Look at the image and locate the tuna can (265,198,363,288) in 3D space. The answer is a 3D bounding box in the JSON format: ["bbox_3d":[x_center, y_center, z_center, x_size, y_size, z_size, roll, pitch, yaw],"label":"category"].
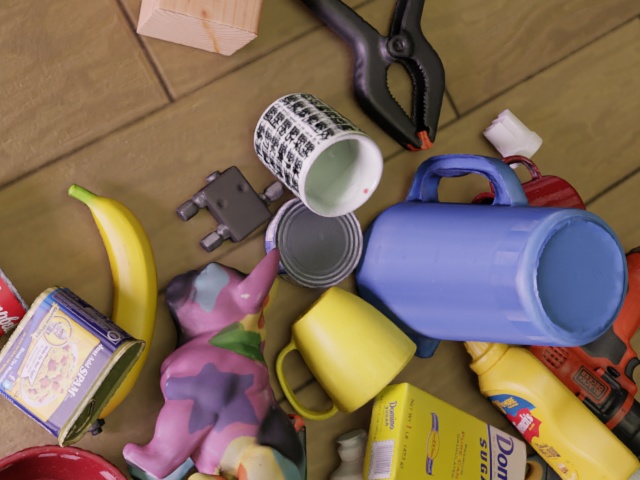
[{"bbox_3d":[-0.006,0.001,0.974,0.086,0.034,0.086,1,88,-21],"label":"tuna can"}]

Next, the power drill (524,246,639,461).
[{"bbox_3d":[0.318,0.112,1.062,0.184,0.057,0.187,41,71,2],"label":"power drill"}]

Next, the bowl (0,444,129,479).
[{"bbox_3d":[-0.225,0.245,0.871,0.161,0.055,0.162,1,88,-21],"label":"bowl"}]

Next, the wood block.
[{"bbox_3d":[-0.090,-0.277,0.922,0.090,0.091,0.206,11,84,-20],"label":"wood block"}]

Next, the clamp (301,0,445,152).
[{"bbox_3d":[0.073,-0.189,1.009,0.164,0.036,0.210,-28,100,-20],"label":"clamp"}]

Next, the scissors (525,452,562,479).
[{"bbox_3d":[0.249,0.220,1.072,0.201,0.016,0.096,-38,99,-17],"label":"scissors"}]

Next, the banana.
[{"bbox_3d":[-0.171,0.049,0.906,0.069,0.037,0.198,-5,85,-16],"label":"banana"}]

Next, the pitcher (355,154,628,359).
[{"bbox_3d":[0.143,0.017,0.918,0.145,0.243,0.149,-46,109,-20],"label":"pitcher"}]

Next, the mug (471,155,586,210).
[{"bbox_3d":[0.198,-0.025,1.024,0.081,0.093,0.117,-21,93,-25],"label":"mug"}]

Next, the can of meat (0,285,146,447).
[{"bbox_3d":[-0.204,0.099,0.853,0.084,0.057,0.102,35,93,8],"label":"can of meat"}]

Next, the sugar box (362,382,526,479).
[{"bbox_3d":[0.118,0.203,0.973,0.176,0.048,0.093,28,61,-33],"label":"sugar box"}]

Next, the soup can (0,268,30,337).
[{"bbox_3d":[-0.290,0.062,0.846,0.102,0.069,0.068,-37,101,-18],"label":"soup can"}]

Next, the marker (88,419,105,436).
[{"bbox_3d":[-0.211,0.109,0.900,0.020,0.020,0.121,-24,96,-20],"label":"marker"}]

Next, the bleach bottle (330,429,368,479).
[{"bbox_3d":[0.078,0.292,0.982,0.102,0.068,0.251,-21,93,-20],"label":"bleach bottle"}]

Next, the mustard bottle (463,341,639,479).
[{"bbox_3d":[0.208,0.159,1.012,0.058,0.096,0.191,-43,88,-17],"label":"mustard bottle"}]

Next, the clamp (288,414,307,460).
[{"bbox_3d":[-0.058,0.236,0.944,0.120,0.039,0.171,46,78,-15],"label":"clamp"}]

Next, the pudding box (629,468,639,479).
[{"bbox_3d":[0.309,0.255,1.083,0.090,0.039,0.113,32,75,-14],"label":"pudding box"}]
